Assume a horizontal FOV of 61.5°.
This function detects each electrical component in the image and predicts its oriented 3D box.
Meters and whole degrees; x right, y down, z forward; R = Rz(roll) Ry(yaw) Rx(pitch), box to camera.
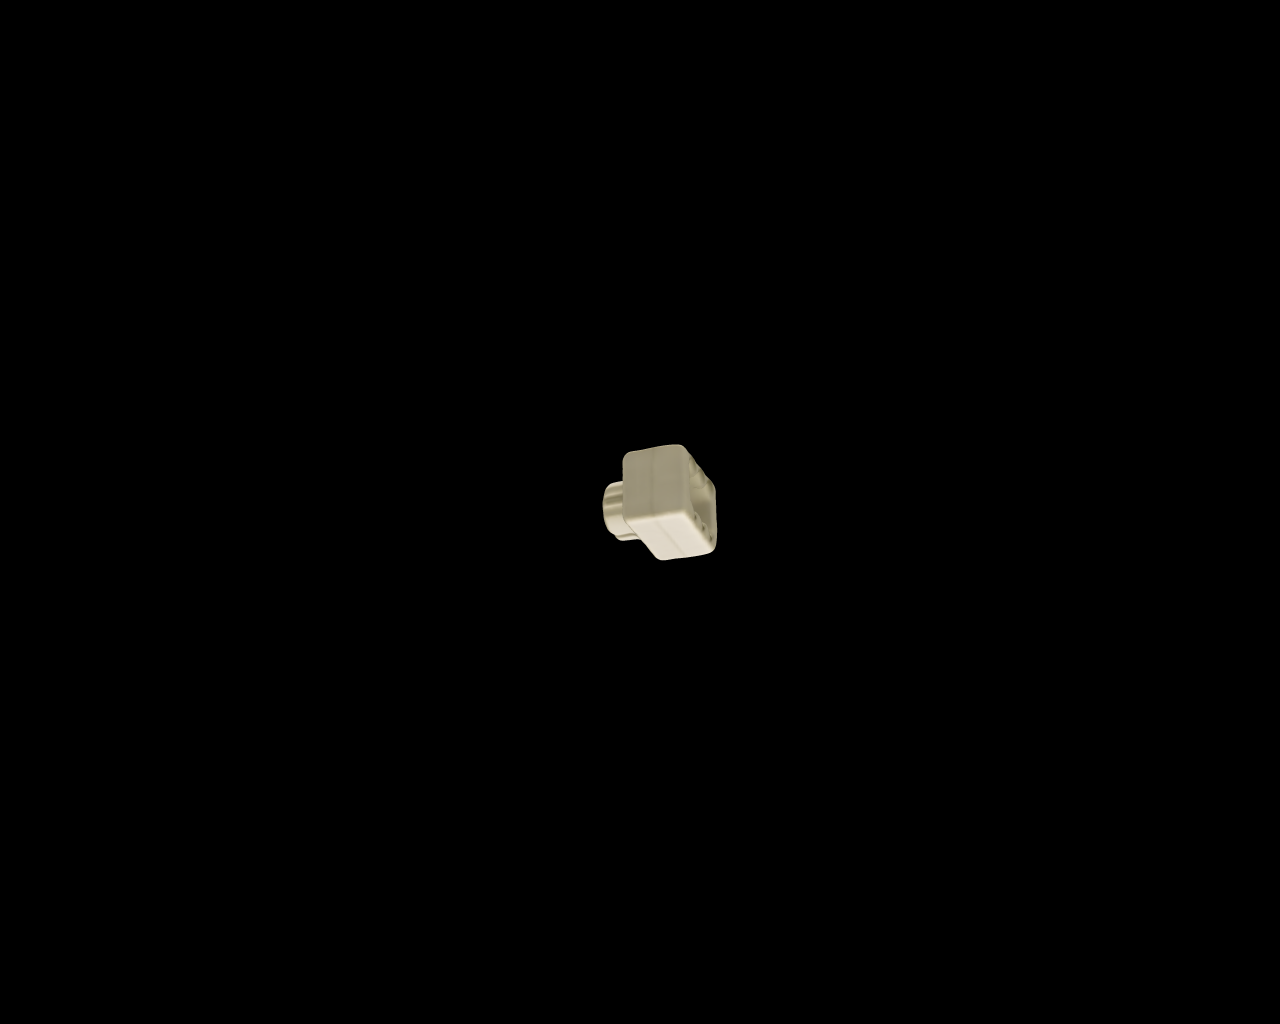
[{"bbox_3d":[0.001,-0.003,0.650,0.077,0.047,0.065,-8,-26,18],"label":"electrical component"}]
